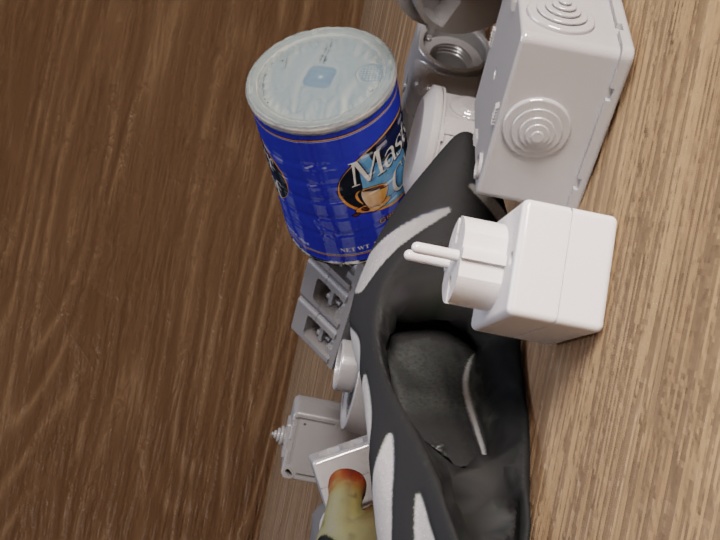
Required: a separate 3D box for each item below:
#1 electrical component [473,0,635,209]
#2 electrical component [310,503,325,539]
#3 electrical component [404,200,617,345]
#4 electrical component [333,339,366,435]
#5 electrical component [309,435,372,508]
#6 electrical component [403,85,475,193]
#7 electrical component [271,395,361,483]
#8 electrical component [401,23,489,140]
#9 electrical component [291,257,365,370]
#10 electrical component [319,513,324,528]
[{"bbox_3d":[0.084,-0.086,0.495,0.099,0.048,0.099,-83,4,-51],"label":"electrical component"},{"bbox_3d":[-0.024,0.254,0.947,0.077,0.044,0.079,-106,28,-78],"label":"electrical component"},{"bbox_3d":[0.057,-0.001,0.448,0.065,0.077,0.047,129,151,-79],"label":"electrical component"},{"bbox_3d":[0.012,0.080,0.848,0.108,0.060,0.108,-169,90,-85],"label":"electrical component"},{"bbox_3d":[0.008,0.158,0.754,0.047,0.066,0.076,148,104,-83],"label":"electrical component"},{"bbox_3d":[0.060,-0.080,0.717,0.080,0.051,0.080,-169,90,-85],"label":"electrical component"},{"bbox_3d":[-0.031,0.151,0.955,0.061,0.096,0.061,-102,24,-78],"label":"electrical component"},{"bbox_3d":[0.063,-0.145,0.802,0.059,0.054,0.095,108,171,-51],"label":"electrical component"},{"bbox_3d":[0.000,0.000,0.900,0.089,0.062,0.150,-32,-26,-34],"label":"electrical component"},{"bbox_3d":[-0.006,0.216,0.850,0.062,0.048,0.048,-111,32,-66],"label":"electrical component"}]
